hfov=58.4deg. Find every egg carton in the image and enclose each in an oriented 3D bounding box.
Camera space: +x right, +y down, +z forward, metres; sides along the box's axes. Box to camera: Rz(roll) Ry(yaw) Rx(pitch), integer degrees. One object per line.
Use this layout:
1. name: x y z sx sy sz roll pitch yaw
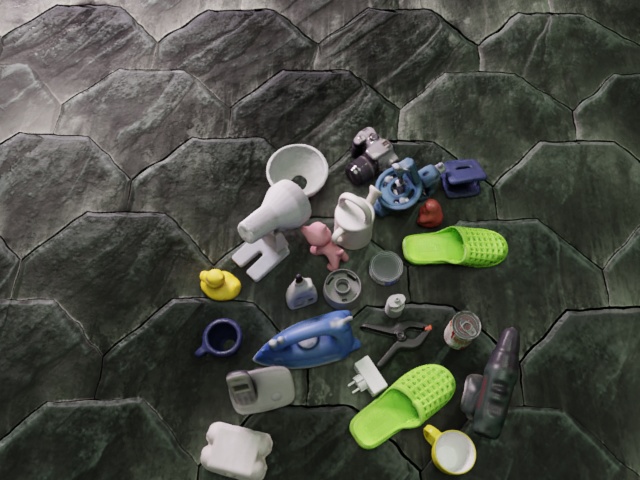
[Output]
1. egg carton: -0.183 0.467 1.259 0.150 0.069 0.107 11 66 5

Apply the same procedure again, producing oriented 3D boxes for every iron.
1. iron: -0.036 0.231 1.328 0.258 0.141 0.118 -15 66 -7

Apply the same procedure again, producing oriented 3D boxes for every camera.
1. camera: 0.128 -0.223 1.561 0.137 0.101 0.143 -36 70 -15

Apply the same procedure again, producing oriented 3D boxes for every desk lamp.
1. desk lamp: -0.122 -0.025 1.406 0.117 0.213 0.203 40 71 17

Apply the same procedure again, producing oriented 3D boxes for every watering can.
1. watering can: 0.089 -0.065 1.436 0.101 0.194 0.173 17 66 8

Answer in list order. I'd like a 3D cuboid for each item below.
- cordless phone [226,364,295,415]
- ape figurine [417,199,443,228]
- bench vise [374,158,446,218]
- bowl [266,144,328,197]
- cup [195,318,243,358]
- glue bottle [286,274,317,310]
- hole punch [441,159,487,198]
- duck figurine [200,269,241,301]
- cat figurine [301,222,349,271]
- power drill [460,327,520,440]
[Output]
1. cordless phone: -0.133 0.319 1.263 0.147 0.185 0.094 -14 66 -6
2. ape figurine: 0.289 -0.076 1.498 0.078 0.092 0.076 -40 71 -16
3. bench vise: 0.227 -0.165 1.469 0.121 0.220 0.208 40 71 17
4. bowl: -0.060 -0.172 1.551 0.167 0.075 0.167 0 65 0
5. cup: -0.233 0.248 1.346 0.118 0.095 0.091 -33 69 -14
6. glue bottle: -0.046 0.116 1.364 0.078 0.173 0.037 -16 66 -7
7. hole punch: 0.383 -0.177 1.546 0.108 0.091 0.101 -9 65 -4
8. duck figurine: -0.249 0.103 1.417 0.104 0.086 0.077 14 66 7
9. cat figurine: 0.013 0.005 1.446 0.127 0.118 0.067 39 71 16
10. power drill: 0.372 0.321 1.251 0.075 0.208 0.230 16 66 8
